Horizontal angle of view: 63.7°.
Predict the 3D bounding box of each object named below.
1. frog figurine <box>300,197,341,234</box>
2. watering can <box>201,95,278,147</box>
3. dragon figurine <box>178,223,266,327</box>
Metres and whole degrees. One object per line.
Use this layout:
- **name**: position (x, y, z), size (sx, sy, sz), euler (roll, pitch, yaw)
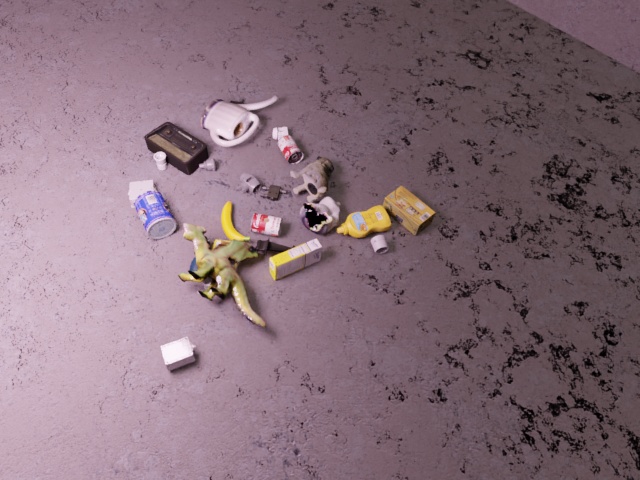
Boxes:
- **frog figurine**: position (0.006, -0.093, 1.849), size (0.138, 0.121, 0.161), euler (14, 18, 15)
- **watering can**: position (-0.338, -0.509, 2.098), size (0.225, 0.101, 0.354), euler (25, 58, 14)
- **dragon figurine**: position (-0.286, 0.086, 1.634), size (0.411, 0.119, 0.248), euler (34, 52, 5)
